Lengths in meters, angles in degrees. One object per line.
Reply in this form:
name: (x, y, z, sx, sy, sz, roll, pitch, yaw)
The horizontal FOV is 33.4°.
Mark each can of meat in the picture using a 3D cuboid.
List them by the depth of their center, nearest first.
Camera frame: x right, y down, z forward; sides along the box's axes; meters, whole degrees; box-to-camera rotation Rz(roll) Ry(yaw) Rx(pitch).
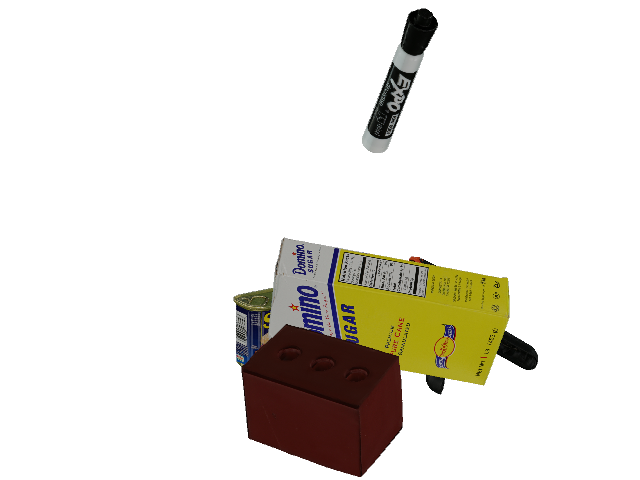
can of meat: (-0.055, 0.106, 1.292, 0.101, 0.084, 0.058, -10, 18, -36)

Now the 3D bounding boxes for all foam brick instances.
foam brick: (0.002, 0.090, 0.611, 0.078, 0.051, 0.052, 13, 32, 26)

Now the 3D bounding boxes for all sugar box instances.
sugar box: (0.050, 0.057, 0.823, 0.176, 0.048, 0.093, 8, -43, 1)

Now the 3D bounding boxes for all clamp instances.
clamp: (0.141, 0.081, 1.078, 0.120, 0.039, 0.171, 0, 44, -20)

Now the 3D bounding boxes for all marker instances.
marker: (0.050, -0.100, 0.679, 0.020, 0.020, 0.121, 0, -35, -15)
